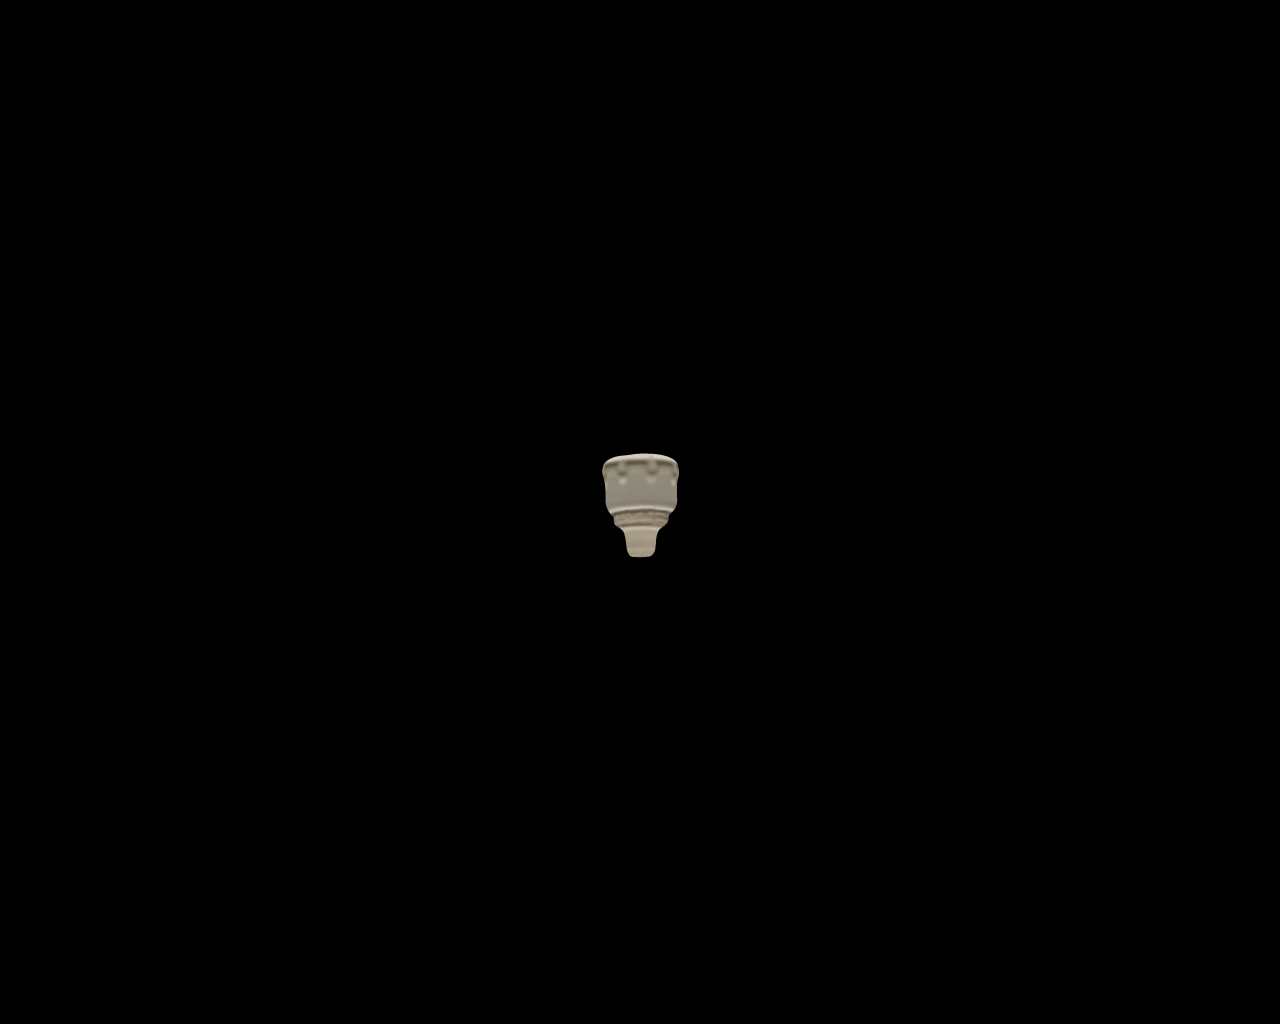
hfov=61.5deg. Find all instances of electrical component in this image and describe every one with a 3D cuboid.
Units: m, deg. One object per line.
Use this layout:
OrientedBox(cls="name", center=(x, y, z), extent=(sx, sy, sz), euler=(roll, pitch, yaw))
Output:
OrientedBox(cls="electrical component", center=(0.001, -0.003, 0.650), extent=(0.048, 0.062, 0.048), euler=(0, -7, 0))
